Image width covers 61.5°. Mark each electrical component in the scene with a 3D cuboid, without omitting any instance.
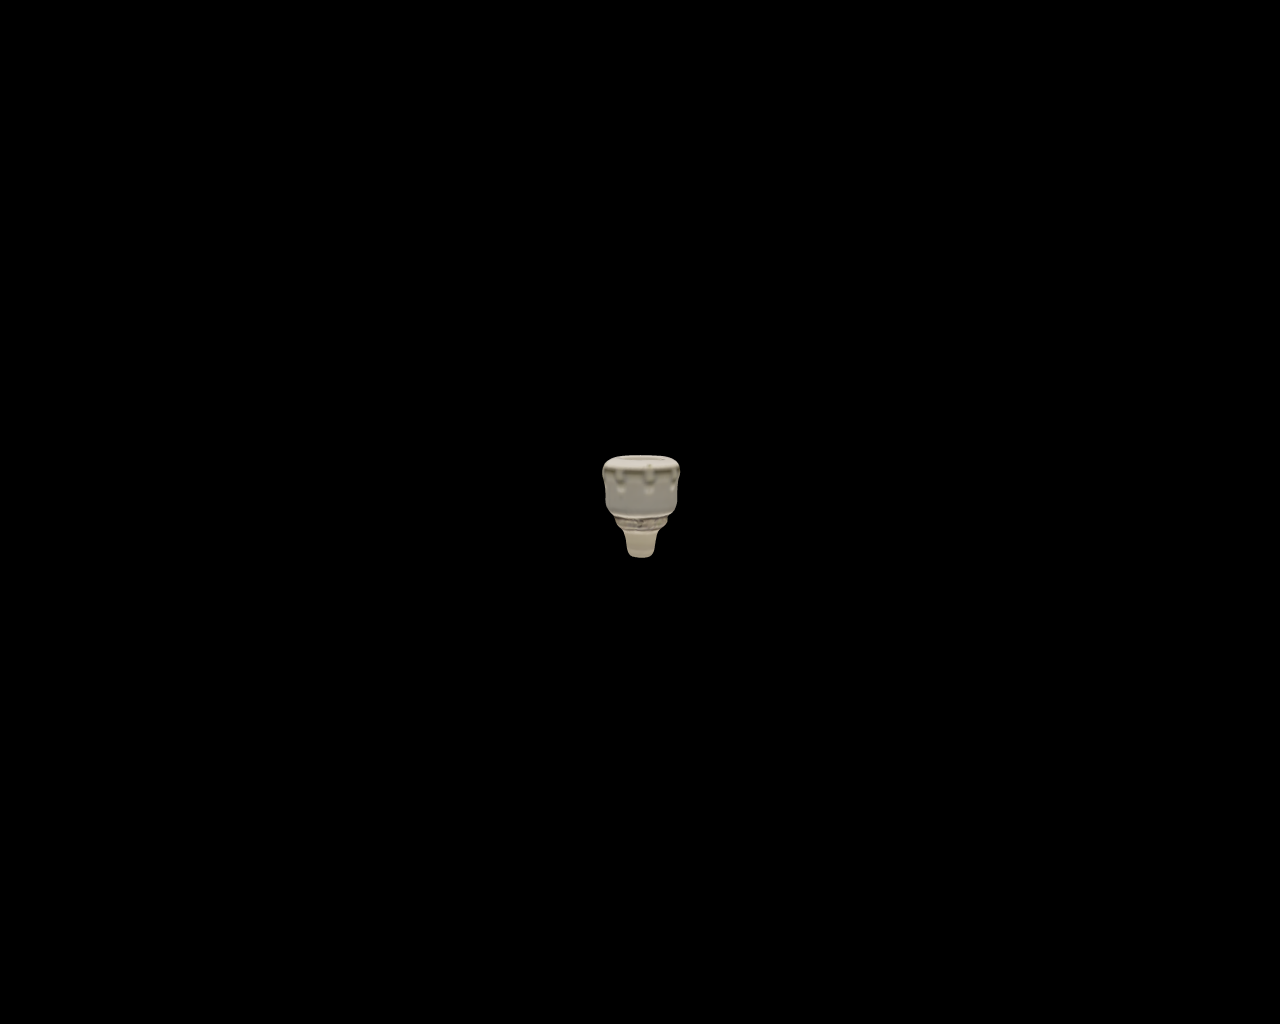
[{"bbox_3d":[0.001,-0.003,0.650,0.048,0.062,0.048,0,8,0],"label":"electrical component"}]
